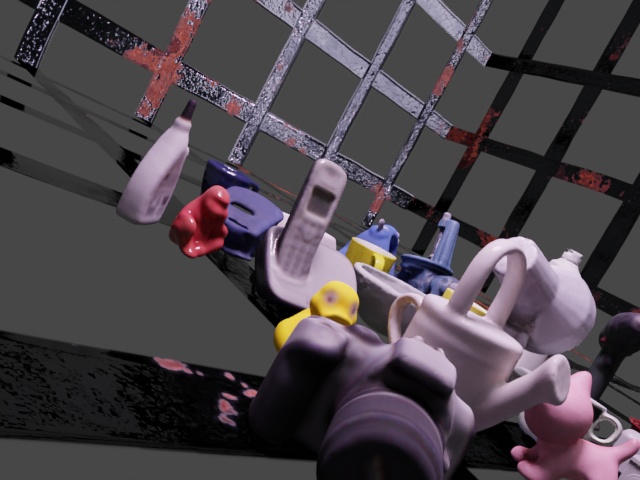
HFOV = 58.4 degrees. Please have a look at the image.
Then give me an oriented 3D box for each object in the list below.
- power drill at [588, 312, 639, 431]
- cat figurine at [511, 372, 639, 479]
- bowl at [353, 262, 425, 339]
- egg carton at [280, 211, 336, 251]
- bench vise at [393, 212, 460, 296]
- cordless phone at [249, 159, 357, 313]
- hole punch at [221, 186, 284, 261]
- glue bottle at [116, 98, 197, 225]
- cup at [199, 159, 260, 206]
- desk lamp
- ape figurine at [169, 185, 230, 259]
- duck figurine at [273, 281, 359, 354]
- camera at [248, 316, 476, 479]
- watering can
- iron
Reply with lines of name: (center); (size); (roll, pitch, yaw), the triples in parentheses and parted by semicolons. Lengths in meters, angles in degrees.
power drill: (0.499, 0.219, 0.994); (0.075, 0.208, 0.230); (30, 7, 22)
cat figurine: (0.249, 0.190, 0.564); (0.127, 0.118, 0.067); (29, 6, 8)
bowl: (0.109, 0.104, 0.855); (0.167, 0.075, 0.167); (28, 6, -3)
egg carton: (-0.039, 0.001, 1.071); (0.107, 0.069, 0.151); (32, 7, 31)
bench vise: (0.268, 0.057, 1.253); (0.122, 0.220, 0.206); (22, 9, -44)
cordless phone: (0.007, 0.003, 0.722); (0.148, 0.185, 0.093); (23, 8, -37)
hole punch: (-0.120, -0.029, 0.862); (0.108, 0.091, 0.101); (29, 6, 12)
glue bottle: (-0.199, -0.102, 0.736); (0.037, 0.173, 0.078); (29, 6, 6)
cup: (-0.175, -0.086, 1.066); (0.118, 0.095, 0.091); (22, 8, -43)
desk lamp: (0.238, 0.109, 0.730); (0.204, 0.213, 0.117); (22, 8, -42)
ape figurine: (-0.146, -0.027, 0.728); (0.078, 0.092, 0.076); (23, 8, -38)
duck figurine: (0.005, 0.079, 0.553); (0.078, 0.086, 0.104); (27, 6, -12)
camera: (0.030, 0.108, 0.357); (0.143, 0.101, 0.137); (29, 6, 8)
watering can: (0.137, 0.093, 0.515); (0.172, 0.194, 0.101); (30, 7, 21)
iron: (0.130, 0.028, 1.254); (0.118, 0.141, 0.259); (30, 7, 19)
